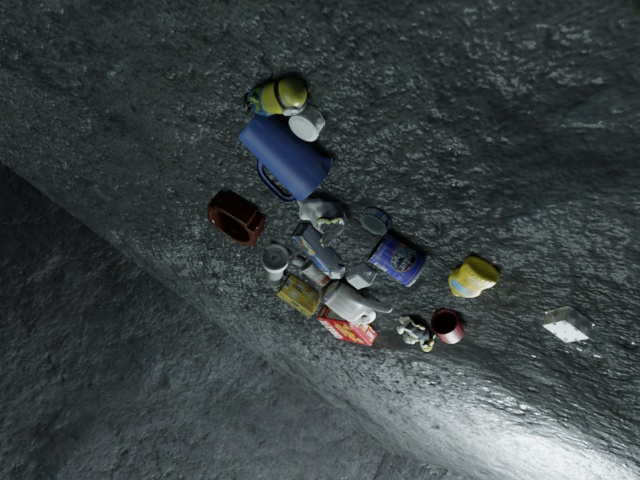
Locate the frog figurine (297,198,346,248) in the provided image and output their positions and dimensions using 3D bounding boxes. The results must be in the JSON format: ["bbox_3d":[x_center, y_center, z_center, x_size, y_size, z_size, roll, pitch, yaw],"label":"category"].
[{"bbox_3d":[0.005,-0.078,1.555,0.135,0.122,0.163,51,-175,-46],"label":"frog figurine"}]

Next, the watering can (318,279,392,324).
[{"bbox_3d":[0.119,0.227,1.904,0.224,0.106,0.343,36,154,-6],"label":"watering can"}]
